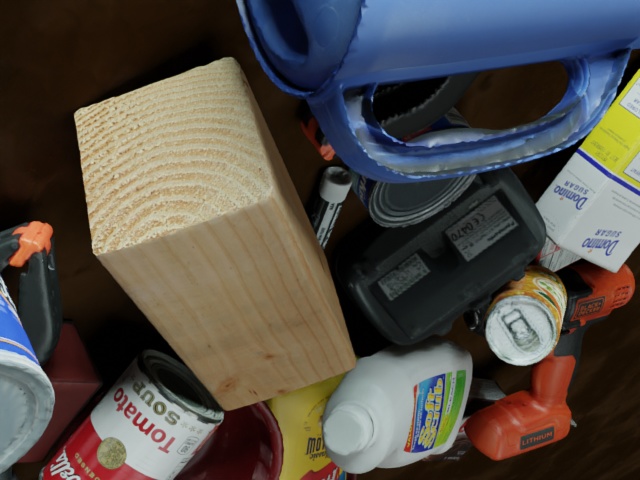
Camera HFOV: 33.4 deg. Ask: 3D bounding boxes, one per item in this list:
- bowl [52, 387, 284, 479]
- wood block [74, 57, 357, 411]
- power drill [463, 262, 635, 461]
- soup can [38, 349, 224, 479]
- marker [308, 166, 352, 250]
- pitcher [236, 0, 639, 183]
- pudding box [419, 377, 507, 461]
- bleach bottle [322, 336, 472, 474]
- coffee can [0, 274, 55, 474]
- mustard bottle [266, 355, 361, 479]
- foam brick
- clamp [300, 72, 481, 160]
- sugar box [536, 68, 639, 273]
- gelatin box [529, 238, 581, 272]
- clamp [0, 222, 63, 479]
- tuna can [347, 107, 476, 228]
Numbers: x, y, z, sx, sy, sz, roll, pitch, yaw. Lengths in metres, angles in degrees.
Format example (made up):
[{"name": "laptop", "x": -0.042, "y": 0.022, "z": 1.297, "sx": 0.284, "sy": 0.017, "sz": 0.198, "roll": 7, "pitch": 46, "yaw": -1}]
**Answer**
[{"name": "bowl", "x": -0.109, "y": 0.147, "z": 0.744, "sx": 0.162, "sy": 0.055, "sz": 0.162, "roll": -7, "pitch": 115, "yaw": -16}, {"name": "wood block", "x": -0.050, "y": 0.008, "z": 0.593, "sx": 0.090, "sy": 0.091, "sz": 0.206, "roll": -19, "pitch": 148, "yaw": 4}, {"name": "power drill", "x": 0.188, "y": 0.108, "z": 0.957, "sx": 0.184, "sy": 0.057, "sz": 0.188, "roll": -9, "pitch": 128, "yaw": -30}, {"name": "soup can", "x": -0.116, "y": 0.127, "z": 0.661, "sx": 0.102, "sy": 0.069, "sz": 0.068, "roll": -50, "pitch": 146, "yaw": 7}, {"name": "marker", "x": -0.005, "y": 0.001, "z": 0.708, "sx": 0.020, "sy": 0.020, "sz": 0.121, "roll": -12, "pitch": 142, "yaw": -31}, {"name": "pitcher", "x": 0.091, "y": -0.127, "z": 0.474, "sx": 0.242, "sy": 0.145, "sz": 0.149, "roll": -8, "pitch": 135, "yaw": -25}, {"name": "pudding box", "x": 0.124, "y": 0.174, "z": 1.038, "sx": 0.113, "sy": 0.039, "sz": 0.090, "roll": 12, "pitch": 126, "yaw": -50}, {"name": "bleach bottle", "x": 0.053, "y": 0.129, "z": 0.791, "sx": 0.250, "sy": 0.068, "sz": 0.102, "roll": -1, "pitch": 107, "yaw": -71}, {"name": "coffee can", "x": -0.189, "y": 0.033, "z": 0.469, "sx": 0.102, "sy": 0.140, "sz": 0.103, "roll": -23, "pitch": 147, "yaw": -16}, {"name": "mustard bottle", "x": -0.020, "y": 0.180, "z": 0.811, "sx": 0.096, "sy": 0.058, "sz": 0.192, "roll": -2, "pitch": 102, "yaw": -48}, {"name": "foam brick", "x": -0.178, "y": 0.091, "z": 0.643, "sx": 0.051, "sy": 0.053, "sz": 0.078, "roll": 9, "pitch": 127, "yaw": -48}, {"name": "clamp", "x": 0.083, "y": -0.117, "z": 0.609, "sx": 0.210, "sy": 0.036, "sz": 0.164, "roll": -42, "pitch": 143, "yaw": 11}, {"name": "sugar box", "x": 0.238, "y": -0.064, "z": 0.785, "sx": 0.093, "sy": 0.048, "sz": 0.176, "roll": 21, "pitch": 113, "yaw": -45}, {"name": "gelatin box", "x": 0.203, "y": -0.010, "z": 0.870, "sx": 0.089, "sy": 0.030, "sz": 0.073, "roll": -24, "pitch": 149, "yaw": -16}, {"name": "clamp", "x": -0.201, "y": 0.058, "z": 0.571, "sx": 0.120, "sy": 0.039, "sz": 0.172, "roll": 21, "pitch": 108, "yaw": -16}, {"name": "tuna can", "x": 0.061, "y": -0.049, "z": 0.685, "sx": 0.086, "sy": 0.034, "sz": 0.086, "roll": -23, "pitch": 147, "yaw": -16}]
